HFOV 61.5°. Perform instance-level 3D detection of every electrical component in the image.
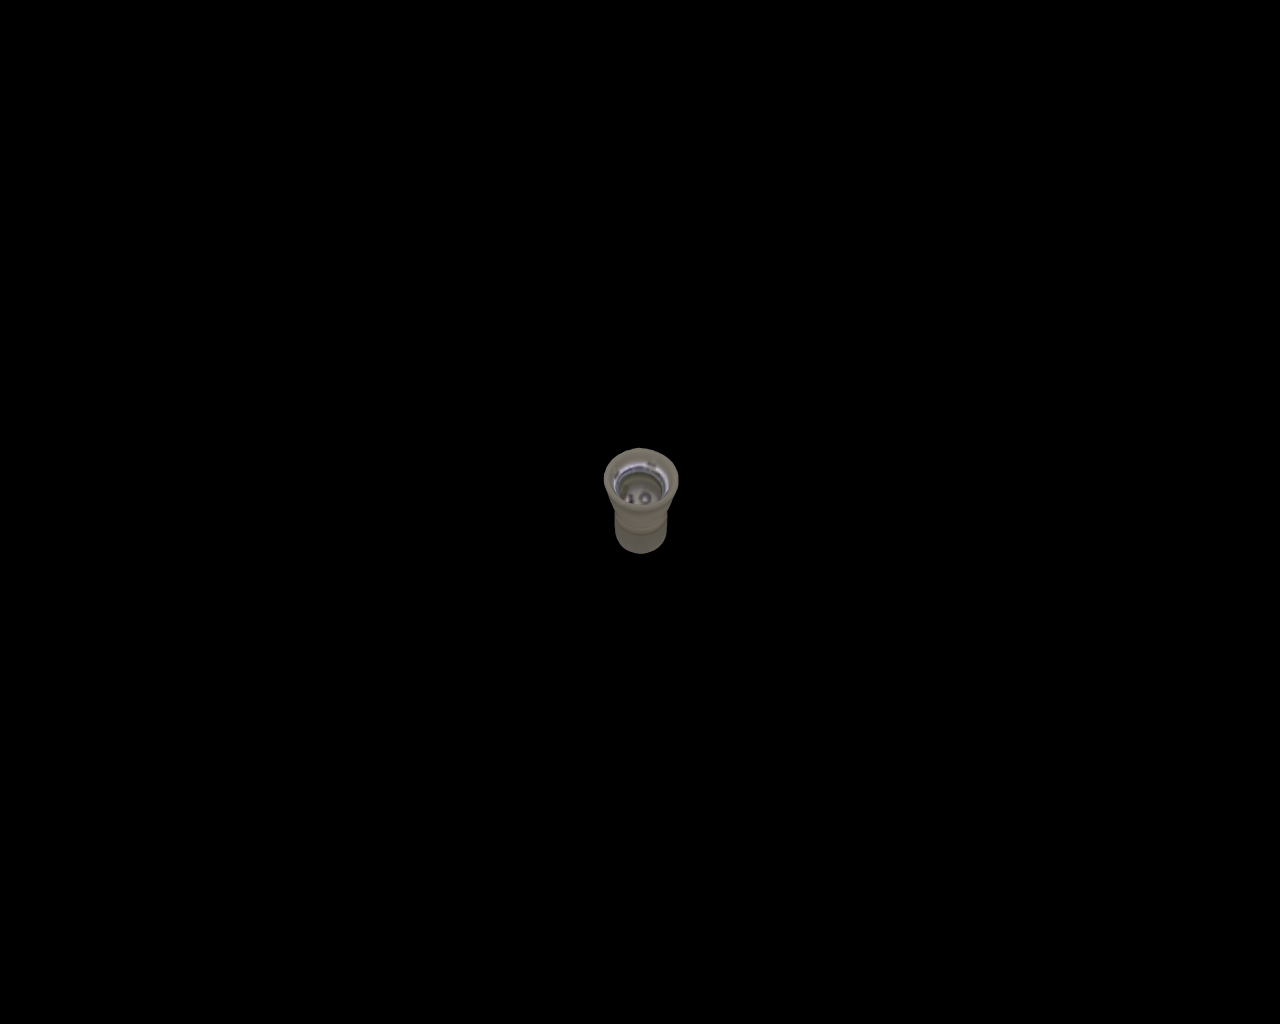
[{"bbox_3d":[0.001,-0.003,0.650,0.044,0.044,0.065,0,-34,0],"label":"electrical component"}]
